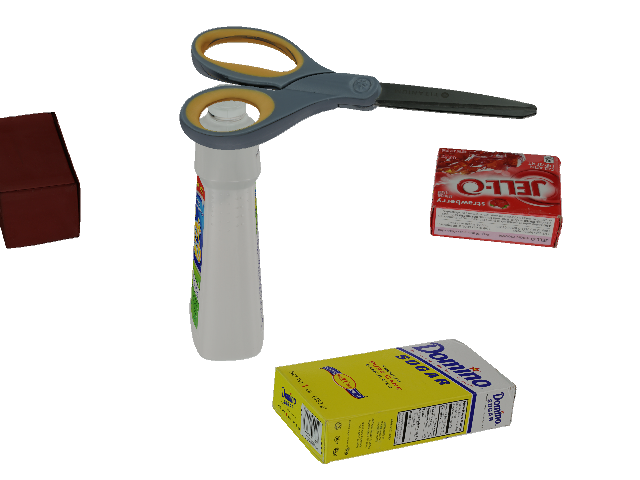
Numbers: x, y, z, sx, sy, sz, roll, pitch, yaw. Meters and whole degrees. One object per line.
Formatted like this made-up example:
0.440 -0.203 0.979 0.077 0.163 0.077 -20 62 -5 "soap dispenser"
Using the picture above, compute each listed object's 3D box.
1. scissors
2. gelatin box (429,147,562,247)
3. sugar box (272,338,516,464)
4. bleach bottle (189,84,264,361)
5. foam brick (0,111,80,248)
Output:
0.008 -0.071 0.594 0.202 0.096 0.016 21 -31 19 "scissors"
0.124 -0.032 0.752 0.089 0.030 0.073 5 39 7 "gelatin box"
0.060 0.126 0.865 0.176 0.048 0.093 -9 25 -26 "sugar box"
-0.081 -0.020 0.926 0.068 0.251 0.102 -3 35 -9 "bleach bottle"
-0.197 -0.041 0.724 0.051 0.053 0.078 -11 48 -21 "foam brick"
